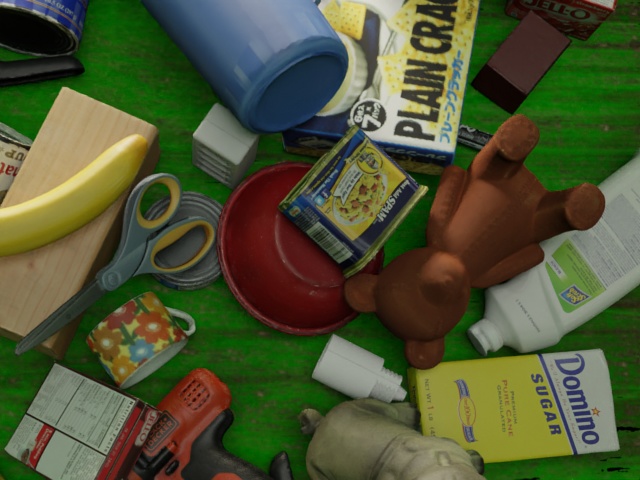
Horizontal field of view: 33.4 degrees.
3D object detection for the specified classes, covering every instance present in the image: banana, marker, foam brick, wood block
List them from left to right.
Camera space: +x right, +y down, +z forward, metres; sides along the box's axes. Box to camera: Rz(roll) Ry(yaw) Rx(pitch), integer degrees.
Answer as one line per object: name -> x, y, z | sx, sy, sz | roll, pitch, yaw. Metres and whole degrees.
banana -> -0.226, -0.028, 0.850 | 0.197, 0.037, 0.069 | -17, 83, -11
wood block -> -0.220, -0.012, 0.914 | 0.090, 0.091, 0.206 | 23, 75, -1
marker -> 0.128, -0.103, 1.014 | 0.121, 0.020, 0.020 | 19, 76, -2
foam brick -> 0.192, -0.169, 1.019 | 0.051, 0.053, 0.078 | 39, 76, 3

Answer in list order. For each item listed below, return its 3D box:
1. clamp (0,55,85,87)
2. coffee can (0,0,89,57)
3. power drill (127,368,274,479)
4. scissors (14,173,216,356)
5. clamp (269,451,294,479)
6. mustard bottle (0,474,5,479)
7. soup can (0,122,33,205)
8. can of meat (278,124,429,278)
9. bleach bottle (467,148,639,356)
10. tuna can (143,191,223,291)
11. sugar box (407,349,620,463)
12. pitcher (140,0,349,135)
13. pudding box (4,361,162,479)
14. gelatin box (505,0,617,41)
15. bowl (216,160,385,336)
clamp -> -0.301, -0.143, 0.961 | 0.171, 0.039, 0.120 | 32, 77, -2
coffee can -> -0.252, -0.249, 0.958 | 0.102, 0.103, 0.140 | 11, 76, -4
power drill -> -0.100, 0.225, 0.875 | 0.188, 0.057, 0.184 | 41, 81, 16
scissors -> -0.171, 0.011, 0.869 | 0.201, 0.016, 0.096 | -25, 108, -36
clamp -> -0.008, 0.293, 0.897 | 0.164, 0.036, 0.210 | 30, 73, 4
mustard bottle -> -0.317, 0.217, 0.867 | 0.191, 0.058, 0.096 | 5, 76, -6
soup can -> -0.294, -0.050, 0.910 | 0.068, 0.068, 0.102 | 29, 96, 0
can of meat -> 0.027, -0.034, 0.895 | 0.084, 0.058, 0.102 | 43, 65, -6
bleach bottle -> 0.237, 0.017, 0.978 | 0.250, 0.068, 0.102 | -34, 79, -10
tuna can -> -0.119, 0.002, 0.952 | 0.086, 0.034, 0.086 | 1, 77, -7
sugar box -> 0.171, 0.150, 0.947 | 0.176, 0.048, 0.093 | -5, 79, -6
pitcher -> -0.072, -0.214, 0.927 | 0.149, 0.144, 0.243 | -43, 65, 16
pudding box -> -0.196, 0.159, 0.876 | 0.114, 0.039, 0.090 | 17, 71, 36
gelatin box -> 0.231, -0.230, 1.027 | 0.089, 0.073, 0.030 | 18, 76, -3
bowl -> -0.006, 0.001, 0.936 | 0.161, 0.055, 0.162 | 5, 76, -21
